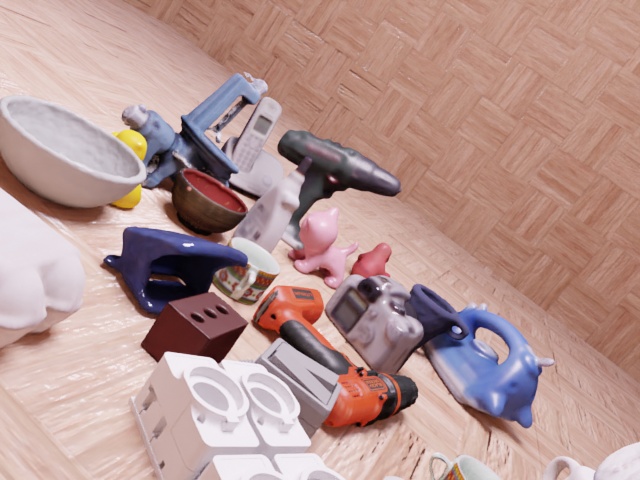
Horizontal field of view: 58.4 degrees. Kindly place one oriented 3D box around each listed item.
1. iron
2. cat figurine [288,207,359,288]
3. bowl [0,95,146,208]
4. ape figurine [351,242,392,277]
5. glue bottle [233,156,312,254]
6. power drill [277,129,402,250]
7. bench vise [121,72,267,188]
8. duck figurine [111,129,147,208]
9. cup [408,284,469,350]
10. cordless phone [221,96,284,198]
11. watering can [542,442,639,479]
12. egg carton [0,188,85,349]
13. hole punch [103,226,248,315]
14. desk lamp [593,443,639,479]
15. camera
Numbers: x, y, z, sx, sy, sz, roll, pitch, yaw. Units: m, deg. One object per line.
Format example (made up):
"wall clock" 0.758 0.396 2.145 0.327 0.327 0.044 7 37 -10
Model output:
"iron" 0.266 0.179 0.944 0.119 0.141 0.257 27 16 -32
"cat figurine" 0.009 0.003 0.959 0.128 0.117 0.067 28 16 -29
"bowl" -0.286 -0.086 0.642 0.168 0.074 0.167 33 14 -9
"ape figurine" 0.106 0.046 1.103 0.077 0.092 0.076 45 16 33
"glue bottle" -0.063 -0.051 0.852 0.037 0.173 0.078 23 19 -42
"power drill" 0.001 -0.084 1.038 0.229 0.208 0.076 36 14 2
"bench vise" -0.177 -0.163 0.852 0.121 0.219 0.208 41 15 21
"duck figurine" -0.254 -0.099 0.737 0.078 0.086 0.104 19 22 -50
"cup" 0.177 0.143 0.948 0.117 0.095 0.092 40 14 15
"cordless phone" -0.109 -0.179 1.138 0.148 0.185 0.094 23 19 -42
"watering can" 0.283 0.276 0.551 0.101 0.194 0.172 23 19 -43
"egg carton" -0.249 0.012 0.416 0.150 0.069 0.107 37 14 3
"hole punch" -0.147 0.018 0.595 0.100 0.091 0.109 44 16 32
"desk lamp" 0.226 0.265 0.412 0.203 0.213 0.118 38 14 10
"camera" 0.104 0.117 0.847 0.137 0.100 0.142 20 20 -47
